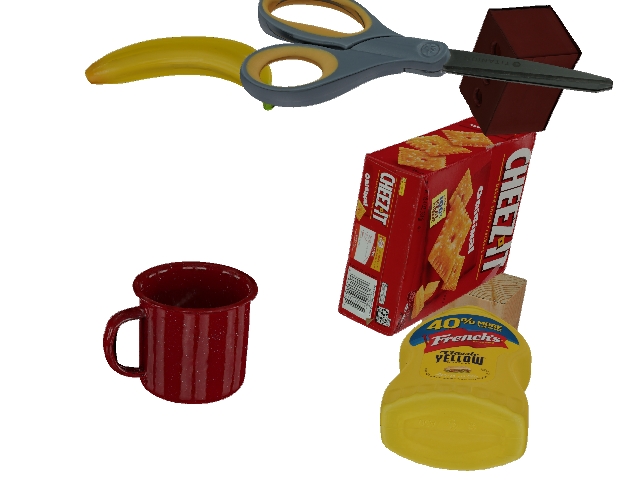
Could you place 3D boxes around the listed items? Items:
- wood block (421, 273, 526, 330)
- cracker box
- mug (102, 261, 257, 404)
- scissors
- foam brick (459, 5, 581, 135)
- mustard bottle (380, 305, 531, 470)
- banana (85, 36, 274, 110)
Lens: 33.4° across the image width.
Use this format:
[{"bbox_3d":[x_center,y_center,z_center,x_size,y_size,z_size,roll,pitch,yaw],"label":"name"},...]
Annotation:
[{"bbox_3d":[0.162,0.139,1.206,0.090,0.206,0.090,16,22,23],"label":"wood block"},{"bbox_3d":[0.116,-0.020,1.023,0.072,0.164,0.213,26,30,31],"label":"cracker box"},{"bbox_3d":[-0.106,0.072,0.800,0.117,0.081,0.093,-9,24,-31],"label":"mug"},{"bbox_3d":[0.043,-0.088,0.571,0.202,0.096,0.016,25,-31,23],"label":"scissors"},{"bbox_3d":[0.139,-0.119,0.753,0.051,0.053,0.078,-9,-36,-19],"label":"foam brick"},{"bbox_3d":[0.103,0.094,0.772,0.096,0.058,0.191,1,19,12],"label":"mustard bottle"},{"bbox_3d":[-0.126,-0.167,1.015,0.198,0.037,0.069,9,45,18],"label":"banana"}]
